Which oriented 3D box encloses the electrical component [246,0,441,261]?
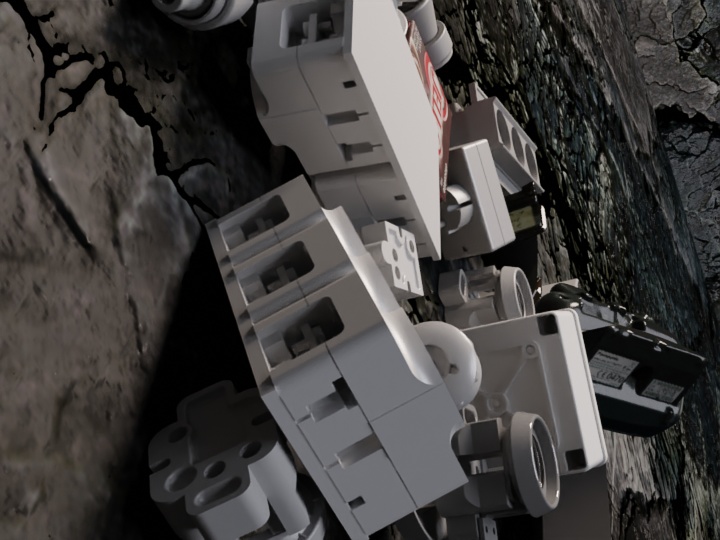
[{"bbox_3d":[-0.005,-0.094,0.615,0.186,0.060,0.105,61,25,-54],"label":"electrical component"}]

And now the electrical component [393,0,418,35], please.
[{"bbox_3d":[0.001,-0.171,0.695,0.057,0.078,0.058,84,10,-49],"label":"electrical component"}]

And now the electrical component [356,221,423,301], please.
[{"bbox_3d":[0.000,0.000,0.609,0.066,0.055,0.048,19,60,-65],"label":"electrical component"}]

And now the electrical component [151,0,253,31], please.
[{"bbox_3d":[-0.078,-0.136,0.514,0.043,0.043,0.062,71,24,-14],"label":"electrical component"}]

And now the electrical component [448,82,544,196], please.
[{"bbox_3d":[0.108,-0.097,0.919,0.121,0.063,0.078,29,51,-61],"label":"electrical component"}]

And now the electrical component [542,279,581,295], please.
[{"bbox_3d":[0.196,0.080,1.039,0.108,0.056,0.108,-58,131,-61],"label":"electrical component"}]

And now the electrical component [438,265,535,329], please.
[{"bbox_3d":[0.102,0.029,0.840,0.058,0.057,0.078,-81,149,-43],"label":"electrical component"}]

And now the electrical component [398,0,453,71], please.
[{"bbox_3d":[0.044,-0.186,0.839,0.045,0.045,0.055,-80,149,-44],"label":"electrical component"}]

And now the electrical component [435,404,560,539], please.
[{"bbox_3d":[0.076,0.110,0.594,0.058,0.057,0.078,34,47,-59],"label":"electrical component"}]

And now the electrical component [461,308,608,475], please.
[{"bbox_3d":[0.102,0.089,0.736,0.056,0.109,0.108,4,73,-65],"label":"electrical component"}]

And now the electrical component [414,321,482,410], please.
[{"bbox_3d":[0.043,0.055,0.568,0.062,0.048,0.048,39,42,-67],"label":"electrical component"}]

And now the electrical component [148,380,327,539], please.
[{"bbox_3d":[-0.048,0.089,0.432,0.078,0.058,0.057,-115,180,-61],"label":"electrical component"}]

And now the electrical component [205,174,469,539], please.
[{"bbox_3d":[-0.011,0.030,0.475,0.089,0.062,0.150,62,-1,-32],"label":"electrical component"}]

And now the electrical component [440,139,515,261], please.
[{"bbox_3d":[0.071,-0.049,0.823,0.076,0.047,0.083,-25,100,-49],"label":"electrical component"}]
